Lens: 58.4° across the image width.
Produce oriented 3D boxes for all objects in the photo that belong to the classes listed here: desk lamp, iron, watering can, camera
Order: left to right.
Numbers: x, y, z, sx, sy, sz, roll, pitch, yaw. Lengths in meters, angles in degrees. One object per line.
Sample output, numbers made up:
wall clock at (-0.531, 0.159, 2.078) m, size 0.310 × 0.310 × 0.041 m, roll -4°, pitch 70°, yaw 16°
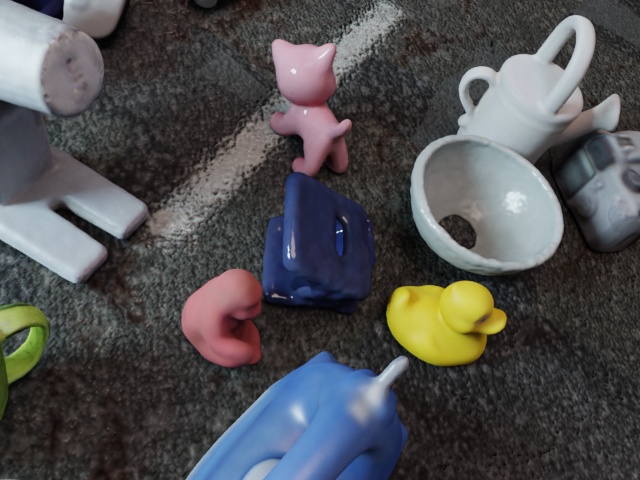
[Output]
desk lamp at (-0.236, -0.099, 0.431) m, size 0.203 × 0.213 × 0.118 m, roll 31°, pitch 55°, yaw 2°
iron at (-0.033, 0.175, 0.371) m, size 0.118 × 0.141 × 0.259 m, roll 42°, pitch 56°, yaw 10°
watering can at (0.249, -0.161, 0.644) m, size 0.173 × 0.194 × 0.101 m, roll -2°, pitch 59°, yaw -19°
camera at (0.376, -0.071, 0.687) m, size 0.137 × 0.100 × 0.143 m, roll -1°, pitch 59°, yaw -19°

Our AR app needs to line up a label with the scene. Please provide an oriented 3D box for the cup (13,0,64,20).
cup at (-0.303, -0.200, 0.545) m, size 0.118 × 0.095 × 0.091 m, roll -4°, pitch 60°, yaw -20°

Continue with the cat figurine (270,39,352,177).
cat figurine at (-0.006, -0.146, 0.597) m, size 0.067 × 0.117 × 0.127 m, roll -19°, pitch 67°, yaw -27°

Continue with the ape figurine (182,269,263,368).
ape figurine at (-0.071, 0.056, 0.463) m, size 0.076 × 0.092 × 0.078 m, roll 23°, pitch 55°, yaw -3°

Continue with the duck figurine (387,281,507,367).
duck figurine at (0.119, 0.066, 0.524) m, size 0.104 × 0.086 × 0.077 m, roll 23°, pitch 55°, yaw -4°

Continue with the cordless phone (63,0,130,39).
cordless phone at (-0.263, -0.306, 0.570) m, size 0.148 × 0.185 × 0.094 m, roll 15°, pitch 55°, yaw -9°

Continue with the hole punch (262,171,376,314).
hole punch at (0.005, 0.002, 0.523) m, size 0.101 × 0.091 × 0.108 m, roll 8°, pitch 57°, yaw -13°

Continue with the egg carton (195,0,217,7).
egg carton at (-0.128, -0.359, 0.719) m, size 0.107 × 0.069 × 0.150 m, roll 34°, pitch 55°, yaw 5°

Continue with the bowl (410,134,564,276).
bowl at (0.163, -0.026, 0.604) m, size 0.168 × 0.074 × 0.167 m, roll 9°, pitch 57°, yaw -13°
